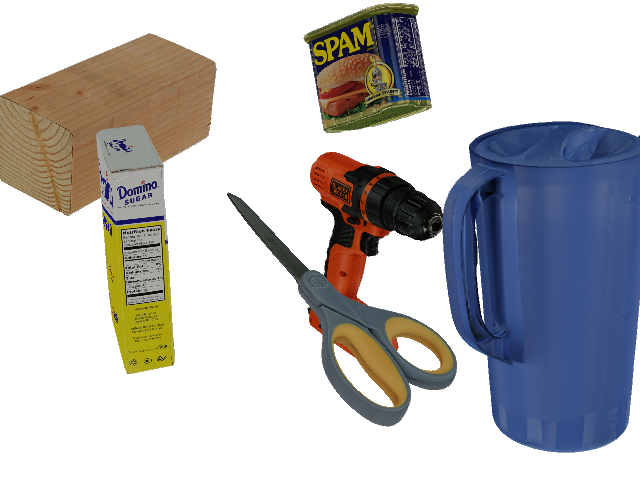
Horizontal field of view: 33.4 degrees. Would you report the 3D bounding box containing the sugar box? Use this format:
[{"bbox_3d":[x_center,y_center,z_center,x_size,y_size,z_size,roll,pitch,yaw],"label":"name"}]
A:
[{"bbox_3d":[-0.147,0.007,0.846,0.048,0.176,0.093,-10,28,-15],"label":"sugar box"}]

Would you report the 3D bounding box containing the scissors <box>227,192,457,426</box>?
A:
[{"bbox_3d":[0.016,0.034,0.681,0.096,0.016,0.202,-2,44,-29],"label":"scissors"}]

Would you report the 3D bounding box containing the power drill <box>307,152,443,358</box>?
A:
[{"bbox_3d":[0.049,0.019,1.057,0.057,0.188,0.185,-7,24,-32],"label":"power drill"}]

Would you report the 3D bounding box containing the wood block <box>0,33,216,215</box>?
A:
[{"bbox_3d":[-0.199,-0.117,1.022,0.090,0.091,0.205,26,37,21],"label":"wood block"}]

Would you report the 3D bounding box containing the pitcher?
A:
[{"bbox_3d":[0.175,0.037,0.818,0.149,0.243,0.145,0,19,12],"label":"pitcher"}]

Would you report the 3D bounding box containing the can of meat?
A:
[{"bbox_3d":[0.039,-0.140,0.884,0.057,0.084,0.102,-7,-3,-45],"label":"can of meat"}]
